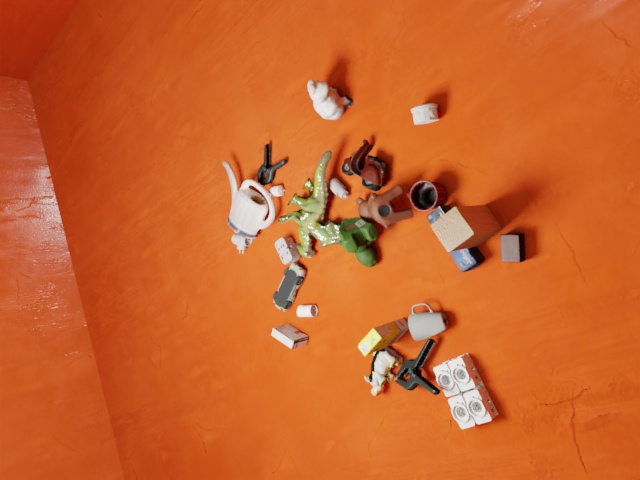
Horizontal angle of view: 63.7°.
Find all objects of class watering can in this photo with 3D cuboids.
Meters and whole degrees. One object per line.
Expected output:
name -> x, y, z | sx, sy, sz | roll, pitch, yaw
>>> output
watering can -> -0.304, -0.149, 2.044 | 0.352, 0.104, 0.221 | 41, 117, 29

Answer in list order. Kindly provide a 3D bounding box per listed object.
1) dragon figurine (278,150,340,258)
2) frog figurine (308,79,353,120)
dragon figurine -> 0.005, -0.091, 1.806 | 0.244, 0.124, 0.402 | 42, 124, 7
frog figurine -> 0.012, -0.473, 1.743 | 0.120, 0.160, 0.139 | -42, 68, 34
